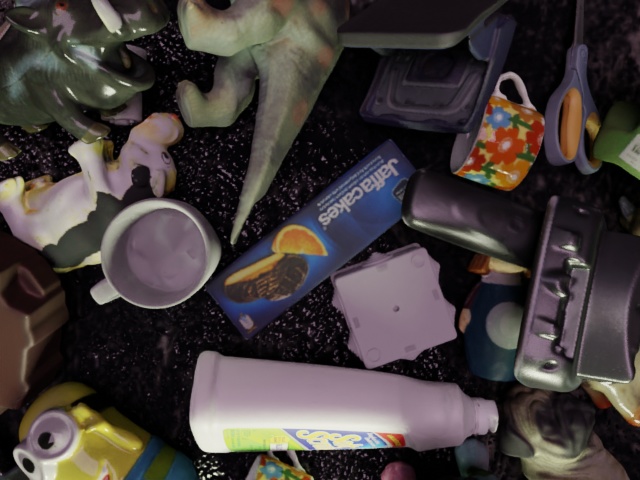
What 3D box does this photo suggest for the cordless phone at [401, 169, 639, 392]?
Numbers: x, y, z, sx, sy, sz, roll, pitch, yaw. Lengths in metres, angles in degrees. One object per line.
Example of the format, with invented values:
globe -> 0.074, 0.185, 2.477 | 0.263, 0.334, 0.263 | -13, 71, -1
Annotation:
cordless phone -> 0.141, 0.028, 0.406 | 0.184, 0.089, 0.146 | 18, 80, -10

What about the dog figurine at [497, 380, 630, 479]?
dog figurine -> 0.199, 0.231, 0.452 | 0.190, 0.121, 0.172 | 42, 66, 4

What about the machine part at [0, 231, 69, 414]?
machine part -> -0.300, 0.068, 0.445 | 0.179, 0.056, 0.179 | 2, 109, 7

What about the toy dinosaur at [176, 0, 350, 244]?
toy dinosaur -> -0.036, -0.214, 0.440 | 0.192, 0.131, 0.404 | -14, 104, -19

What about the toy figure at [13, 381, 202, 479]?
toy figure -> -0.174, 0.196, 0.463 | 0.180, 0.089, 0.082 | 35, 76, -10

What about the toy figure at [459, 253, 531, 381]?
toy figure -> 0.162, 0.044, 0.476 | 0.064, 0.058, 0.154 | 6, 89, -30

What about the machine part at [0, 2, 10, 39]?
machine part -> -0.339, -0.101, 0.456 | 0.079, 0.079, 0.243 | 38, 90, -1

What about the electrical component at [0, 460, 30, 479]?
electrical component -> -0.274, 0.220, 0.477 | 0.075, 0.048, 0.119 | -37, 91, 0

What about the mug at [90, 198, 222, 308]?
mug -> -0.129, 0.016, 0.445 | 0.109, 0.107, 0.081 | -40, 91, 4

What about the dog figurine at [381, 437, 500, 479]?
dog figurine -> 0.111, 0.252, 0.398 | 0.109, 0.219, 0.191 | -13, 91, 3

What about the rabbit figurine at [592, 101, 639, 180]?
rabbit figurine -> 0.339, -0.110, 0.428 | 0.170, 0.121, 0.159 | -34, 58, -30

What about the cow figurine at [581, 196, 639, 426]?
cow figurine -> 0.282, 0.046, 0.466 | 0.127, 0.085, 0.195 | 43, 91, -7

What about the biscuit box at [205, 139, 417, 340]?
biscuit box -> -0.001, -0.001, 0.469 | 0.203, 0.059, 0.063 | -39, 91, 0

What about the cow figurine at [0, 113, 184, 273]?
cow figurine -> -0.181, -0.040, 0.463 | 0.167, 0.068, 0.098 | -27, 97, 3

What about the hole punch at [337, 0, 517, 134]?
hole punch -> 0.091, -0.152, 0.442 | 0.116, 0.142, 0.092 | -48, 134, -30

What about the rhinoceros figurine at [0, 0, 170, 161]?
rhinoceros figurine -> -0.196, -0.131, 0.402 | 0.190, 0.073, 0.112 | -15, 121, 16
